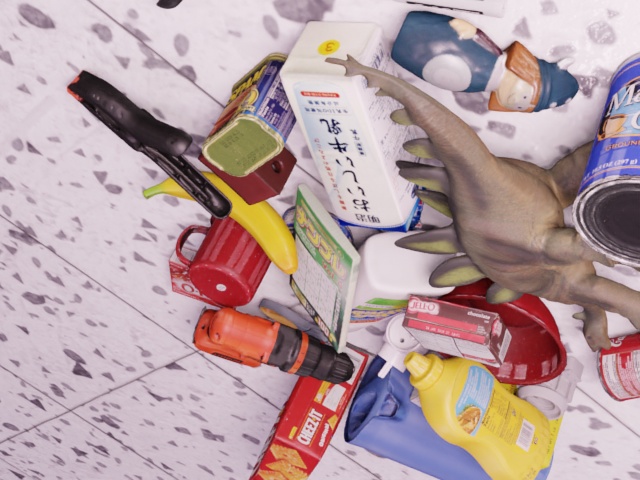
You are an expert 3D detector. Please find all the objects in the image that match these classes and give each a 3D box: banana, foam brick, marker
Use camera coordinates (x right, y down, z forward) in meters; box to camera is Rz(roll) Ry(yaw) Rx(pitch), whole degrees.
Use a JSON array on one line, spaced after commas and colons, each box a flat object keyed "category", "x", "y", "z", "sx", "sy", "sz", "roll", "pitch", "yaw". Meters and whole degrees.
[{"category": "banana", "x": -0.094, "y": -0.029, "z": 1.156, "sx": 0.198, "sy": 0.069, "sz": 0.037, "roll": 26, "pitch": 162, "yaw": 19}, {"category": "foam brick", "x": -0.073, "y": -0.083, "z": 1.091, "sx": 0.078, "sy": 0.053, "sz": 0.051, "roll": 42, "pitch": 145, "yaw": -25}, {"category": "marker", "x": 0.089, "y": -0.196, "z": 0.856, "sx": 0.121, "sy": 0.020, "sz": 0.020, "roll": 13, "pitch": 145, "yaw": 19}]

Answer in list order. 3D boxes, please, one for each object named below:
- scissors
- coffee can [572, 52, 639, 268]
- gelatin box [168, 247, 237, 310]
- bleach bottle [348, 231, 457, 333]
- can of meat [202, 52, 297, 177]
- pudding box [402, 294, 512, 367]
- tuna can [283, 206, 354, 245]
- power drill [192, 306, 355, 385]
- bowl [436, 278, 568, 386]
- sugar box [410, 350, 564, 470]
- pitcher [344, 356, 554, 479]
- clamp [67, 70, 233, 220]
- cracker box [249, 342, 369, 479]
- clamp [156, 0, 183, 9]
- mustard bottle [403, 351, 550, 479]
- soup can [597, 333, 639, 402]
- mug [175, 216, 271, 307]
[{"category": "scissors", "x": 0.006, "y": 0.122, "z": 1.310, "sx": 0.202, "sy": 0.016, "sz": 0.096, "roll": 24, "pitch": 162, "yaw": 36}, {"category": "coffee can", "x": 0.259, "y": -0.063, "z": 0.815, "sx": 0.103, "sy": 0.140, "sz": 0.103, "roll": 18, "pitch": 146, "yaw": 12}, {"category": "gelatin box", "x": -0.144, "y": 0.050, "z": 1.345, "sx": 0.089, "sy": 0.030, "sz": 0.073, "roll": 19, "pitch": 147, "yaw": 10}, {"category": "bleach bottle", "x": 0.059, "y": 0.058, "z": 1.173, "sx": 0.102, "sy": 0.068, "sz": 0.251, "roll": 0, "pitch": 163, "yaw": -15}, {"category": "can of meat", "x": -0.059, "y": -0.115, "z": 1.008, "sx": 0.057, "sy": 0.084, "sz": 0.102, "roll": 36, "pitch": 146, "yaw": -18}, {"category": "pudding box", "x": 0.139, "y": 0.091, "z": 1.070, "sx": 0.090, "sy": 0.039, "sz": 0.113, "roll": 13, "pitch": 166, "yaw": 20}, {"category": "tuna can", "x": -0.008, "y": 0.001, "z": 1.182, "sx": 0.086, "sy": 0.033, "sz": 0.086, "roll": 18, "pitch": 146, "yaw": 12}, {"category": "power drill", "x": -0.067, "y": 0.128, "z": 1.306, "sx": 0.184, "sy": 0.057, "sz": 0.188, "roll": 24, "pitch": 167, "yaw": -20}, {"category": "bowl", "x": 0.193, "y": 0.090, "z": 1.152, "sx": 0.162, "sy": 0.055, "sz": 0.162, "roll": 18, "pitch": 146, "yaw": 12}, {"category": "sugar box", "x": 0.199, "y": 0.189, "z": 1.252, "sx": 0.176, "sy": 0.093, "sz": 0.048, "roll": 33, "pitch": 146, "yaw": -12}, {"category": "pitcher", "x": 0.159, "y": 0.235, "z": 1.329, "sx": 0.242, "sy": 0.149, "sz": 0.145, "roll": 27, "pitch": 132, "yaw": -8}, {"category": "clamp", "x": -0.180, "y": -0.112, "z": 1.073, "sx": 0.210, "sy": 0.036, "sz": 0.164, "roll": 39, "pitch": 168, "yaw": 15}, {"category": "cracker box", "x": -0.021, "y": 0.243, "z": 1.409, "sx": 0.072, "sy": 0.164, "sz": 0.214, "roll": 27, "pitch": 147, "yaw": 1}, {"category": "clamp", "x": -0.107, "y": -0.259, "z": 0.883, "sx": 0.172, "sy": 0.039, "sz": 0.120, "roll": -11, "pitch": 138, "yaw": 38}, {"category": "mustard bottle", "x": 0.164, "y": 0.183, "z": 1.158, "sx": 0.191, "sy": 0.096, "sz": 0.058, "roll": 40, "pitch": 145, "yaw": -18}, {"category": "soup can", "x": 0.345, "y": 0.126, "z": 1.090, "sx": 0.068, "sy": 0.068, "sz": 0.102, "roll": 42, "pitch": 143, "yaw": -24}, {"category": "mug", "x": -0.111, "y": 0.019, "z": 1.231, "sx": 0.117, "sy": 0.081, "sz": 0.093, "roll": 20, "pitch": 147, "yaw": 8}]
